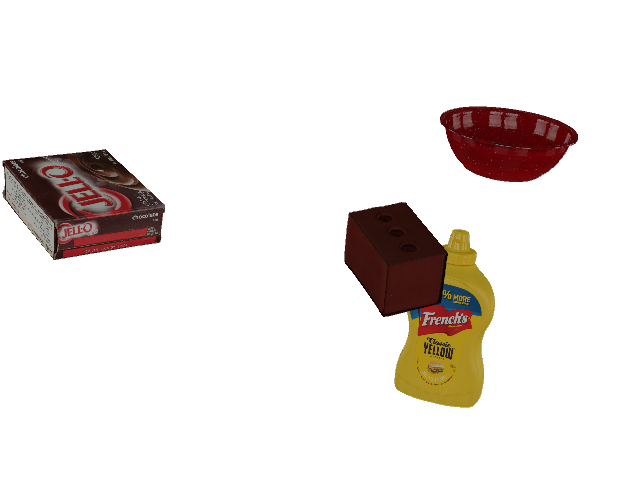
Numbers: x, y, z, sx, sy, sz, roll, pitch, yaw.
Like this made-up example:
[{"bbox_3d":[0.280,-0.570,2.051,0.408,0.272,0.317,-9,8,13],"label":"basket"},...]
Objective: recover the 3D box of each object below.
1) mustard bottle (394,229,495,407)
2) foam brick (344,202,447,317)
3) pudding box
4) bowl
[{"bbox_3d":[0.140,0.082,1.170,0.096,0.192,0.058,12,15,20],"label":"mustard bottle"},{"bbox_3d":[0.058,0.014,0.839,0.053,0.051,0.078,-12,37,-19],"label":"foam brick"},{"bbox_3d":[-0.188,-0.031,0.836,0.089,0.039,0.114,-9,31,-35],"label":"pudding box"},{"bbox_3d":[0.217,-0.110,1.255,0.162,0.055,0.162,5,23,-2],"label":"bowl"}]
